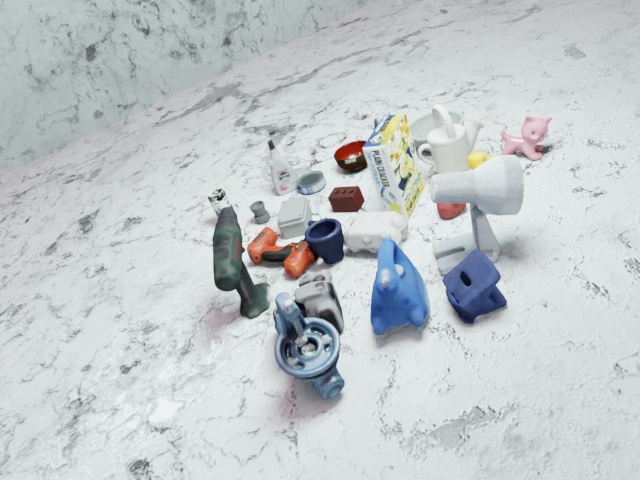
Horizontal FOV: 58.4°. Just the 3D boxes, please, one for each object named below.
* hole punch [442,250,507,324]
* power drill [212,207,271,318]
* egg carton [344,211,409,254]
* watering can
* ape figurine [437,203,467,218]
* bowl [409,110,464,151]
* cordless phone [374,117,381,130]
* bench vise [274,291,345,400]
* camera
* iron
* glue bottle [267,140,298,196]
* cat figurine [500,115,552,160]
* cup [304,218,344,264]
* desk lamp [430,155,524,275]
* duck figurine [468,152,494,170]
[{"bbox_3d":[0.287,0.087,1.085,0.101,0.091,0.108,-23,33,0],"label":"hole punch"},{"bbox_3d":[-0.184,0.060,1.295,0.075,0.209,0.229,-18,33,7],"label":"power drill"},{"bbox_3d":[0.131,-0.016,1.347,0.149,0.069,0.107,0,39,31],"label":"egg carton"},{"bbox_3d":[0.332,-0.262,1.467,0.173,0.194,0.100,-35,35,-18],"label":"watering can"},{"bbox_3d":[0.301,-0.104,1.352,0.076,0.092,0.077,-39,36,-24],"label":"ape figurine"},{"bbox_3d":[0.333,-0.301,1.634,0.167,0.075,0.167,-15,33,11],"label":"bowl"},{"bbox_3d":[0.186,-0.267,1.571,0.094,0.185,0.147,-20,33,4],"label":"cordless phone"},{"bbox_3d":[-0.053,0.171,1.046,0.206,0.220,0.122,17,50,45],"label":"bench vise"},{"bbox_3d":[-0.030,0.134,1.196,0.136,0.101,0.143,-19,33,5],"label":"camera"},{"bbox_3d":[0.144,0.065,1.155,0.118,0.142,0.258,-14,34,13],"label":"iron"},{"bbox_3d":[-0.120,-0.219,1.695,0.078,0.173,0.037,-26,33,-6],"label":"glue bottle"},{"bbox_3d":[0.514,-0.262,1.431,0.127,0.118,0.067,-4,37,26],"label":"cat figurine"},{"bbox_3d":[0.013,0.005,1.364,0.092,0.095,0.117,-33,34,-15],"label":"cup"},{"bbox_3d":[0.314,-0.056,1.162,0.203,0.214,0.118,-17,33,9],"label":"desk lamp"},{"bbox_3d":[0.386,-0.175,1.410,0.104,0.086,0.077,-13,34,14],"label":"duck figurine"}]
